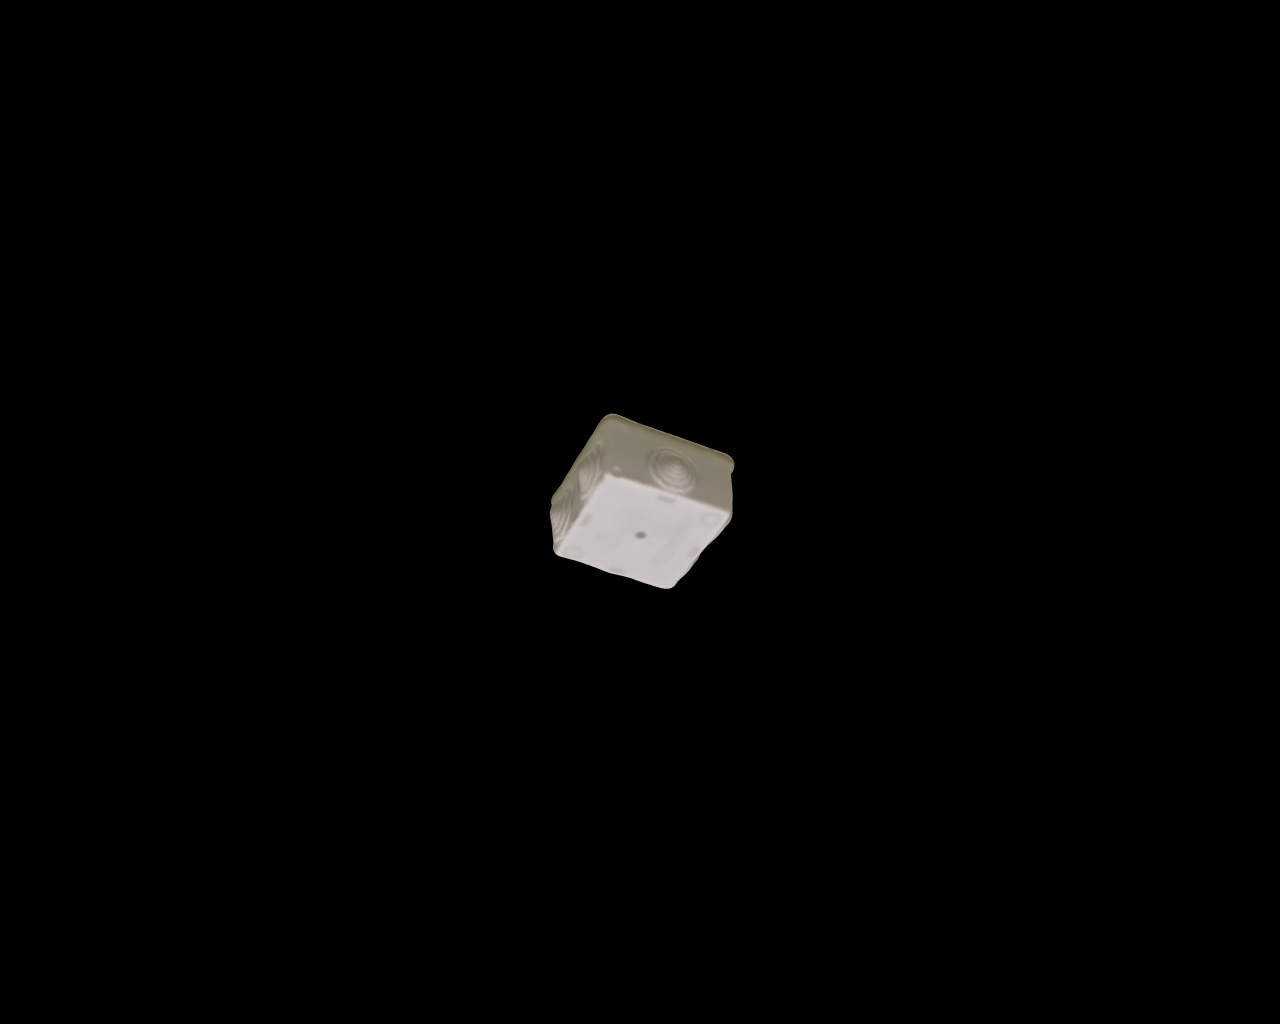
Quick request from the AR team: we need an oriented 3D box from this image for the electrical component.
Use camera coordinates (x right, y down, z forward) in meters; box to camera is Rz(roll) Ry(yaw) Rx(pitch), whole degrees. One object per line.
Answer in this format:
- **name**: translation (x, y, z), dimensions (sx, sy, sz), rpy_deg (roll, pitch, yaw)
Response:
- **electrical component**: translation (0.001, -0.003, 0.650), dimensions (0.100, 0.048, 0.099), rpy_deg (19, -46, -19)
